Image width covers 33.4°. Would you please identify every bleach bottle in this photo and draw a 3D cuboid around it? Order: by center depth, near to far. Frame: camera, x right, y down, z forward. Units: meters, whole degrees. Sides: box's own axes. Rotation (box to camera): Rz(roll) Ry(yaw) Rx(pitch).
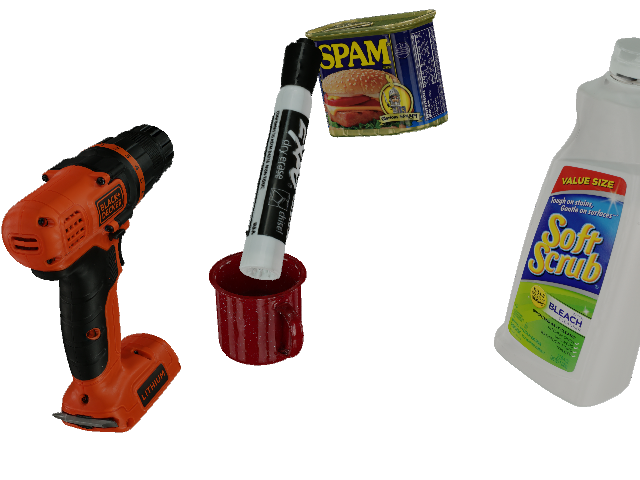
[{"bbox_3d":[0.182,-0.014,0.714,0.068,0.251,0.103,-18,37,-31],"label":"bleach bottle"}]

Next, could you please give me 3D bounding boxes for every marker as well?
[{"bbox_3d":[-0.017,-0.041,0.499,0.020,0.121,0.020,9,-20,3],"label":"marker"}]

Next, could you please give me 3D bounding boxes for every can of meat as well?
[{"bbox_3d":[0.045,-0.127,0.819,0.102,0.084,0.057,3,22,40],"label":"can of meat"}]

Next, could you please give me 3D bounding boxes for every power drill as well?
[{"bbox_3d":[-0.147,0.025,0.756,0.057,0.188,0.184,3,25,21],"label":"power drill"}]

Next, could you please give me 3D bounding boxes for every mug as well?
[{"bbox_3d":[-0.052,0.071,1.020,0.093,0.081,0.117,-20,34,-32],"label":"mug"}]
